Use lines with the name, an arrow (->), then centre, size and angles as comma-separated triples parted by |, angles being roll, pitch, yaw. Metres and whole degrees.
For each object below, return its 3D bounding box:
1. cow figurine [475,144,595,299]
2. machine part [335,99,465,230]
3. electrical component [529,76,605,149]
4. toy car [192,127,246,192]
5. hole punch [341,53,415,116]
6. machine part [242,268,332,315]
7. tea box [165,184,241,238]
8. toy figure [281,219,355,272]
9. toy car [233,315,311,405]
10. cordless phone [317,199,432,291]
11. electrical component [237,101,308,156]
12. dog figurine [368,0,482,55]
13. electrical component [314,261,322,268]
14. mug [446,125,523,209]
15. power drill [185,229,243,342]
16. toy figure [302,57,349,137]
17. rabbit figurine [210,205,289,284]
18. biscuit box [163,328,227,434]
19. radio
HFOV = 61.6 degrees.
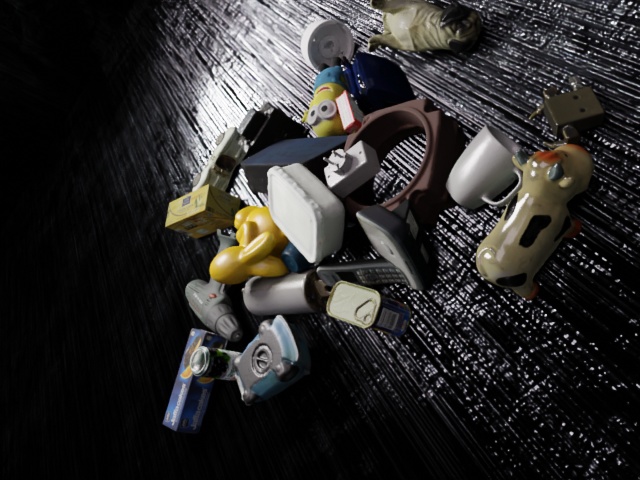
cow figurine -> 0.262, -0.030, 0.662 | 0.086, 0.127, 0.195 | 42, 105, 45
machine part -> 0.126, -0.119, 0.883 | 0.202, 0.087, 0.201 | -4, 68, 44
electrical component -> 0.332, -0.166, 0.723 | 0.078, 0.045, 0.102 | -19, 56, 6
toy car -> -0.241, -0.180, 1.311 | 0.056, 0.073, 0.201 | 38, 100, 49
hole punch -> 0.105, -0.277, 0.969 | 0.092, 0.115, 0.142 | -27, 53, 25
machine part -> -0.060, 0.098, 0.977 | 0.243, 0.079, 0.079 | -12, 63, 43
tea box -> -0.279, -0.064, 1.276 | 0.170, 0.098, 0.068 | -16, 61, 40
toy figure -> -0.003, -0.005, 0.954 | 0.154, 0.064, 0.058 | -40, 13, -30
toy car -> -0.069, 0.209, 0.908 | 0.161, 0.103, 0.109 | -50, 47, 24
cordless phone -> 0.066, 0.018, 0.812 | 0.184, 0.146, 0.089 | -9, 47, 26
electrical component -> -0.109, -0.224, 1.148 | 0.115, 0.134, 0.058 | -58, 40, 11
dog figurine -> 0.199, -0.387, 0.957 | 0.191, 0.121, 0.172 | 14, 48, 19
electrical component -> -0.016, 0.015, 1.014 | 0.063, 0.021, 0.094 | -28, 53, 36
mug -> 0.238, -0.088, 0.761 | 0.107, 0.081, 0.110 | -51, 48, 32
power drill -> -0.194, 0.088, 1.132 | 0.232, 0.086, 0.207 | 16, 90, 52
toy figure -> 0.027, -0.280, 1.076 | 0.082, 0.089, 0.180 | -37, 37, 48
rabbit figurine -> -0.119, 0.026, 0.994 | 0.173, 0.121, 0.163 | -37, 29, -28
biscuit box -> -0.255, 0.287, 1.100 | 0.063, 0.059, 0.202 | 1, 72, 47
radio -> -0.041, -0.141, 1.032 | 0.131, 0.073, 0.230 | -36, 26, -32
